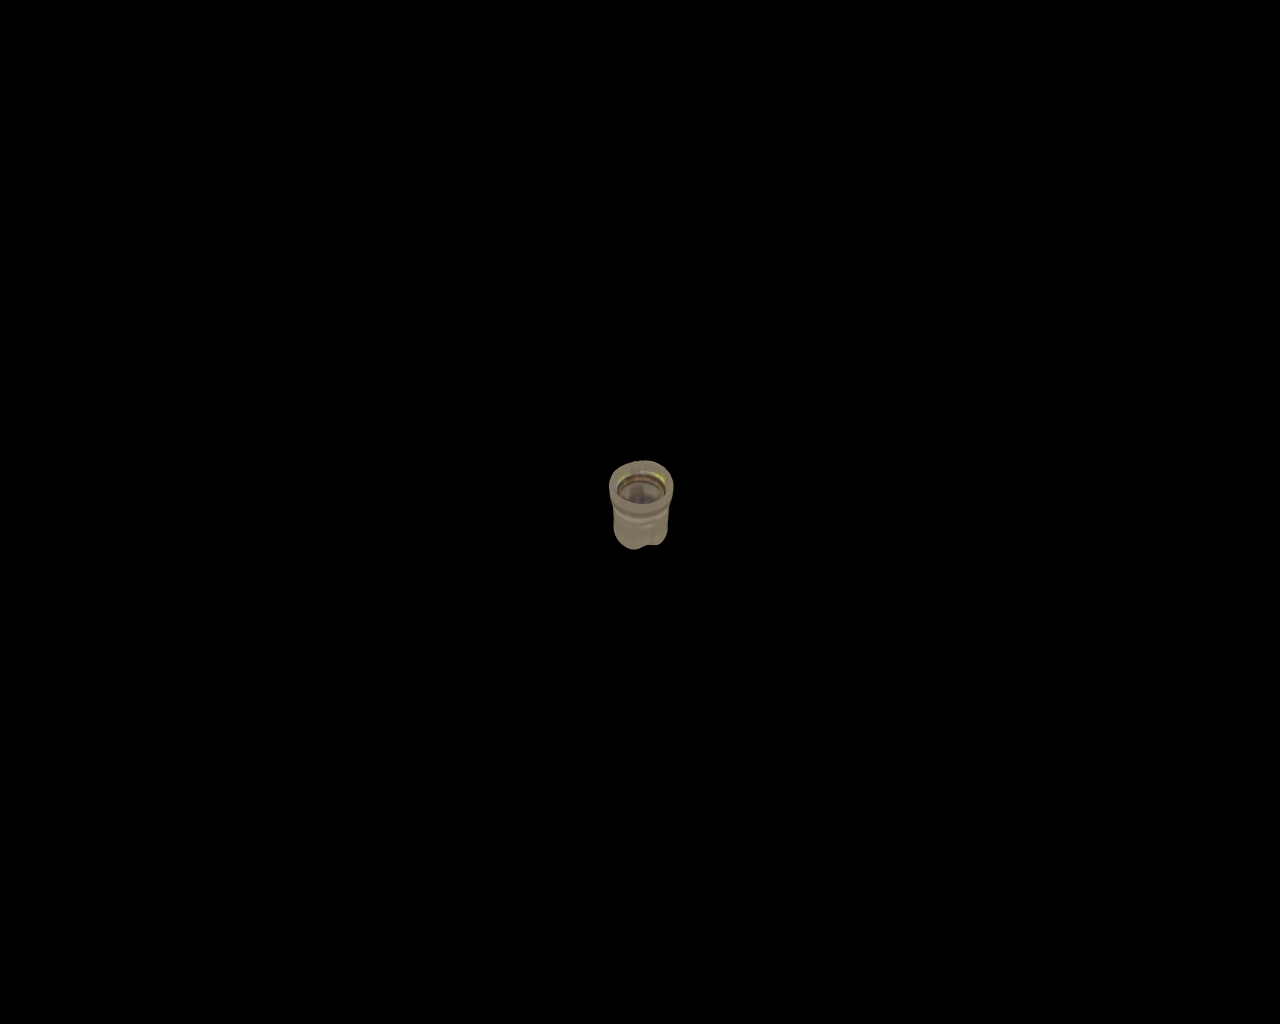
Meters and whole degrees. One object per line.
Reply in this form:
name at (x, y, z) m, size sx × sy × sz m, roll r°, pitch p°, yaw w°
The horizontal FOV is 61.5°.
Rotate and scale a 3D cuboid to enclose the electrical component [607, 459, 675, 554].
electrical component at (0.001, -0.003, 0.650) m, size 0.040 × 0.040 × 0.046 m, roll 0°, pitch -44°, yaw 0°
